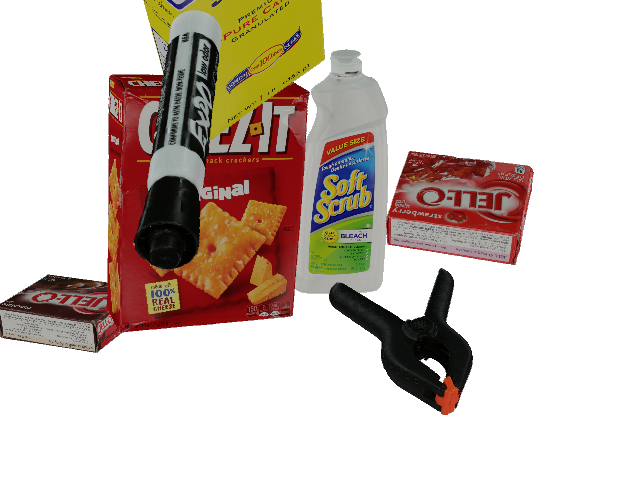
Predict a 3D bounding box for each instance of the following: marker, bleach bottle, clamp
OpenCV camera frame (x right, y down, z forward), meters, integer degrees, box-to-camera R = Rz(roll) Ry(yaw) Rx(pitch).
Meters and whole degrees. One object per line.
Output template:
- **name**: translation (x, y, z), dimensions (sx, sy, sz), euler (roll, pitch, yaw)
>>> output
- **marker**: translation (-0.045, -0.036, 0.347), dimensions (0.020, 0.020, 0.121), euler (0, 43, -1)
- **bleach bottle**: translation (0.018, -0.070, 1.097), dimensions (0.102, 0.251, 0.068), euler (0, 25, 1)
- **clamp**: translation (0.093, 0.082, 0.950), dimensions (0.120, 0.039, 0.172), euler (-18, 44, -17)

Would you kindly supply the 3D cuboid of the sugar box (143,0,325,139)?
- **sugar box**: translation (-0.046, -0.138, 0.562), dimensions (0.093, 0.048, 0.176), euler (-38, -22, -17)

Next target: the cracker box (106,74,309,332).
- **cracker box**: translation (-0.100, -0.033, 0.934), dimensions (0.164, 0.214, 0.072), euler (-3, 20, -22)

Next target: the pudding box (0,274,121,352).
- **pudding box**: translation (-0.244, 0.070, 1.046), dimensions (0.114, 0.039, 0.090), euler (4, 19, 20)

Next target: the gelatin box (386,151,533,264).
- **gelatin box**: translation (0.095, -0.024, 0.723), dimensions (0.089, 0.030, 0.073), euler (9, 44, 13)
